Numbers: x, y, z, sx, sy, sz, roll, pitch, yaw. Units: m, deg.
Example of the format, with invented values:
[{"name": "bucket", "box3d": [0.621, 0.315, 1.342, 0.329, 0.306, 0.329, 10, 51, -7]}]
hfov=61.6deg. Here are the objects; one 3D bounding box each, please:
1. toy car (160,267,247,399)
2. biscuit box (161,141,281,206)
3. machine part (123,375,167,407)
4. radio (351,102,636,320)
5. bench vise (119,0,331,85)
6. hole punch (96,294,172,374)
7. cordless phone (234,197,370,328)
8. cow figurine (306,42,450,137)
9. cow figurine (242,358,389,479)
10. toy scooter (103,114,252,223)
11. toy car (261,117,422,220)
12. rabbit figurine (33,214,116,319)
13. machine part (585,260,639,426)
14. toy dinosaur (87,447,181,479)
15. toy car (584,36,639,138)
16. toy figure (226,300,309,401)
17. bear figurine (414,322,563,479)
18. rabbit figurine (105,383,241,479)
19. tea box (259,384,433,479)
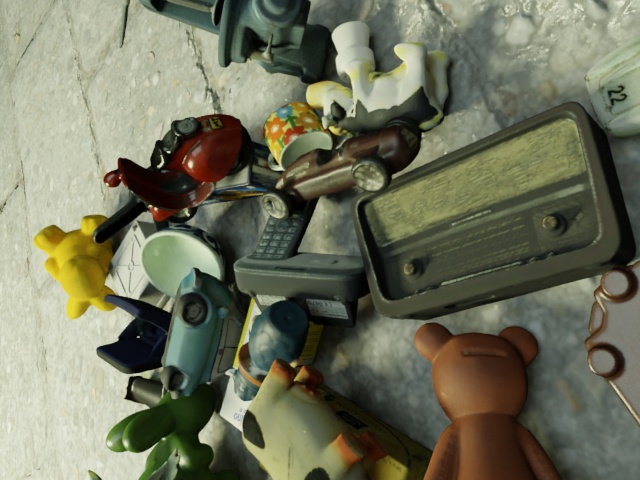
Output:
[{"name": "toy car", "box3d": [-0.142, 0.121, 0.686, 0.109, 0.103, 0.161, -170, 91, -75]}, {"name": "biscuit box", "box3d": [-0.144, -0.087, 0.751, 0.203, 0.062, 0.059, -4, 81, 41]}, {"name": "machine part", "box3d": [-0.239, 0.235, 0.799, 0.139, 0.039, 0.084, 0, 92, 39]}, {"name": "radio", "box3d": [0.145, -0.011, 0.483, 0.230, 0.073, 0.131, -23, 68, 37]}, {"name": "bench vise", "box3d": [-0.104, -0.257, 0.624, 0.224, 0.241, 0.128, -104, 28, -76]}, {"name": "hole punch", "box3d": [-0.243, 0.126, 0.766, 0.142, 0.115, 0.092, 7, 94, 43]}, {"name": "cordless phone", "box3d": [-0.001, -0.002, 0.604, 0.147, 0.088, 0.184, 2, 51, 21]}, {"name": "cow figurine", "box3d": [0.058, -0.145, 0.588, 0.167, 0.068, 0.098, -6, 85, 41]}, {"name": "cow figurine", "box3d": [-0.003, 0.215, 0.478, 0.195, 0.085, 0.127, 43, 102, 34]}, {"name": "toy scooter", "box3d": [-0.177, -0.088, 0.649, 0.184, 0.135, 0.075, -42, 58, 28]}, {"name": "toy car", "box3d": [0.014, -0.075, 0.559, 0.202, 0.053, 0.089, -11, 34, 45]}, {"name": "rabbit figurine", "box3d": [-0.400, 0.052, 0.891, 0.173, 0.122, 0.162, 30, 126, 59]}, {"name": "machine part", "box3d": [0.280, 0.072, 0.367, 0.179, 0.056, 0.179, -7, 79, 38]}, {"name": "toy dinosaur", "box3d": [-0.069, 0.319, 0.533, 0.405, 0.131, 0.192, 2, 85, 5]}, {"name": "toy car", "box3d": [0.300, -0.140, 0.382, 0.202, 0.056, 0.073, -25, 67, 36]}, {"name": "toy figure", "box3d": [-0.055, 0.124, 0.572, 0.154, 0.058, 0.064, -62, 41, 43]}, {"name": "bear figurine", "box3d": [0.133, 0.175, 0.453, 0.131, 0.120, 0.196, 90, 180, -48]}, {"name": "rabbit figurine", "box3d": [-0.191, 0.266, 0.695, 0.121, 0.159, 0.170, -30, 49, 44]}, {"name": "tea box", "box3d": [0.025, 0.226, 0.553, 0.170, 0.068, 0.098, 18, 94, 40]}]
